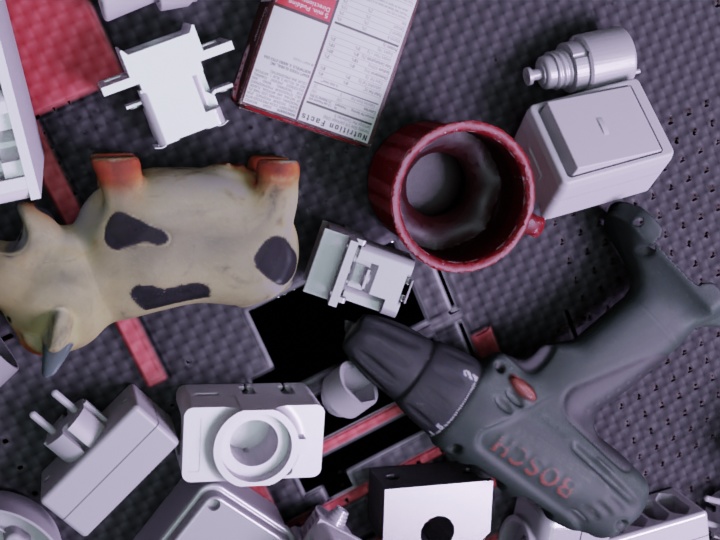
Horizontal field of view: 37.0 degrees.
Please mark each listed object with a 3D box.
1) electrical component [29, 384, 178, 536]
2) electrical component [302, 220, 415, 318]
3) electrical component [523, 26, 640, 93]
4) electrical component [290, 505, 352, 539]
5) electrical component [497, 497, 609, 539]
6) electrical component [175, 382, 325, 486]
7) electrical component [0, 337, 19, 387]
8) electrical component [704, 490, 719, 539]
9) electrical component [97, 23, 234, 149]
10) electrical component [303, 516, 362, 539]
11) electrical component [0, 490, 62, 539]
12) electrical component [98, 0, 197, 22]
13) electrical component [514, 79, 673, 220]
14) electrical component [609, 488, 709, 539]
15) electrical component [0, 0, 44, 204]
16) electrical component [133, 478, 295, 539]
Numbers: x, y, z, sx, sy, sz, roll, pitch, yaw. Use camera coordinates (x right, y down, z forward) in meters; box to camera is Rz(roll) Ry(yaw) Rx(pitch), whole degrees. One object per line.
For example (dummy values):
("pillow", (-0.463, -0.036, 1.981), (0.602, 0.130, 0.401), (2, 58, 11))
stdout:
("electrical component", (-0.171, 0.106, 0.674), (0.083, 0.047, 0.075), (-45, 109, -3))
("electrical component", (0.000, 0.000, 0.679), (0.064, 0.081, 0.042), (18, 98, -6))
("electrical component", (0.146, -0.136, 0.714), (0.078, 0.040, 0.040), (-14, 105, -13))
("electrical component", (-0.035, 0.196, 0.735), (0.043, 0.043, 0.081), (35, 91, -20))
("electrical component", (0.137, 0.207, 0.780), (0.059, 0.054, 0.095), (7, 100, -17))
("electrical component", (-0.072, 0.106, 0.698), (0.089, 0.056, 0.050), (1, 102, -16))
("electrical component", (-0.246, 0.038, 0.615), (0.064, 0.099, 0.099), (-39, 109, -11))
("electrical component", (0.292, 0.190, 0.823), (0.077, 0.047, 0.065), (16, 97, -18))
("electrical component", (-0.113, -0.110, 0.646), (0.081, 0.042, 0.063), (-22, 109, -10))
("electrical component", (0.026, 0.258, 0.704), (0.186, 0.060, 0.105), (33, 91, -19))
("electrical component", (-0.230, 0.189, 0.667), (0.099, 0.064, 0.099), (-3, 103, -15))
("electrical component", (-0.127, -0.172, 0.627), (0.055, 0.045, 0.045), (-14, 105, -13))
("electrical component", (0.158, -0.083, 0.707), (0.096, 0.061, 0.061), (-16, 70, -12))
("electrical component", (0.215, 0.216, 0.807), (0.083, 0.047, 0.075), (-13, 105, -13))
("electrical component", (-0.205, -0.094, 0.547), (0.060, 0.186, 0.105), (-14, 105, -13))
("electrical component", (-0.106, 0.194, 0.707), (0.078, 0.057, 0.113), (38, 90, -20))
